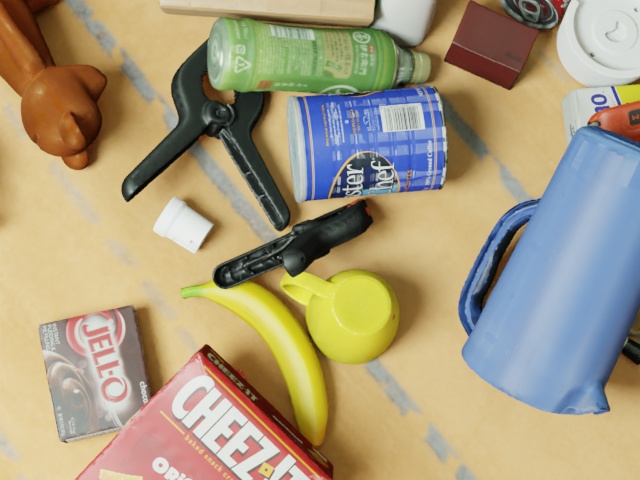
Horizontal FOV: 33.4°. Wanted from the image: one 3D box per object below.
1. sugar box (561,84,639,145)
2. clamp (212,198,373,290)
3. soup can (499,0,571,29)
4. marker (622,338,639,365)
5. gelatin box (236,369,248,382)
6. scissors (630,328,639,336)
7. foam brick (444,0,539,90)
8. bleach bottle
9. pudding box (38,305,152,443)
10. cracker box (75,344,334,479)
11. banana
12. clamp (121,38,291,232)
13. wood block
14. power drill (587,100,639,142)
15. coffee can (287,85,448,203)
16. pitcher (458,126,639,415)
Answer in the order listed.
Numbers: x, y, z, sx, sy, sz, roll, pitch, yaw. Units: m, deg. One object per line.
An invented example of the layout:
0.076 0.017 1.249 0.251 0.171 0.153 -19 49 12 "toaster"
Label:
0.340 -0.111 1.080 0.176 0.048 0.093 -5 80 -7 "sugar box"
-0.007 0.001 0.991 0.171 0.120 0.039 -30 107 -31 "clamp"
0.237 -0.278 1.098 0.068 0.068 0.102 32 77 3 "soup can"
0.270 0.084 1.046 0.121 0.020 0.020 34 77 4 "marker"
-0.086 0.176 0.994 0.073 0.030 0.089 -27 84 -10 "gelatin box"
0.331 -0.005 1.056 0.096 0.016 0.202 23 86 7 "scissors"
0.173 -0.197 1.084 0.078 0.051 0.053 25 78 2 "foam brick"
0.096 -0.272 0.993 0.068 0.251 0.102 12 77 -2 "bleach bottle"
-0.206 0.124 0.993 0.090 0.039 0.113 -12 79 -7 "pudding box"
-0.118 0.225 0.933 0.164 0.072 0.214 44 91 0 "cracker box"
-0.045 0.102 1.012 0.069 0.037 0.198 -41 83 1 "banana"
-0.111 -0.113 1.037 0.164 0.036 0.210 5 70 -22 "clamp"
-0.050 -0.263 1.051 0.206 0.090 0.091 4 97 -3 "wood block"
0.340 -0.045 1.015 0.184 0.057 0.187 -12 88 2 "power drill"
0.043 -0.093 1.026 0.140 0.103 0.103 -5 78 -5 "coffee can"
0.225 0.022 0.958 0.149 0.145 0.243 22 104 2 "pitcher"
